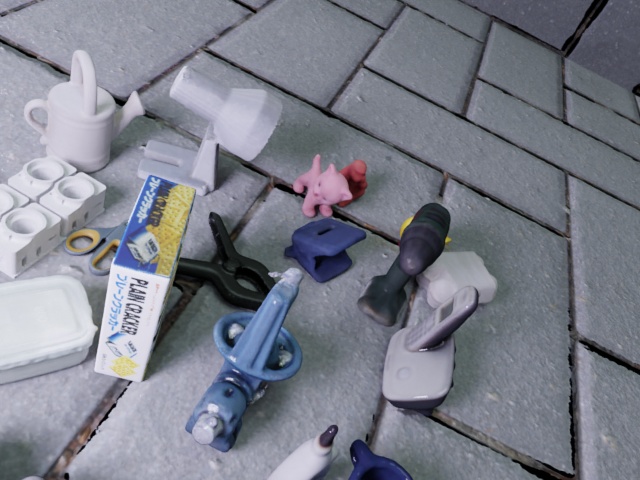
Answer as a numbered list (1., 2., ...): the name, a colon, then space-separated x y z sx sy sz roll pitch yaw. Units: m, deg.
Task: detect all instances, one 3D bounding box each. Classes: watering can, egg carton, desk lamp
1. watering can: -0.376 -0.214 0.925 0.100 0.194 0.173 43 43 17
2. egg carton: 0.253 0.075 1.059 0.151 0.069 0.107 -2 49 -30
3. desk lamp: -0.188 -0.182 0.978 0.203 0.213 0.118 14 42 -15

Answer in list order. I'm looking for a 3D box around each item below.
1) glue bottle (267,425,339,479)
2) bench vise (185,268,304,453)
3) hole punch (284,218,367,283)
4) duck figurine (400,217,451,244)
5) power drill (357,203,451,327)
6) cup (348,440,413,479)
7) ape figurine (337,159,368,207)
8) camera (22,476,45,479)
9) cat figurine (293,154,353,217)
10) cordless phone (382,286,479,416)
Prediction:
1. glue bottle: -0.013 0.254 0.652 0.078 0.173 0.037 -16 56 -39
2. bench vise: -0.074 0.147 0.694 0.122 0.219 0.207 17 42 -11
3. hole punch: 0.009 0.004 0.985 0.101 0.091 0.109 44 43 18
4. duck figurine: 0.211 -0.015 1.116 0.078 0.086 0.104 -19 58 -40
5. power drill: 0.140 0.041 0.927 0.075 0.208 0.230 31 41 5
6. cup: 0.055 0.311 0.689 0.092 0.095 0.117 -6 51 -33
7. ape figurine: 0.063 -0.121 1.142 0.078 0.092 0.076 7 44 -21
8. camera: -0.328 0.247 0.546 0.143 0.100 0.136 1 47 -28
9. cat figurine: 0.009 -0.105 1.077 0.067 0.117 0.127 -1 48 -29
10. cordless phone: 0.169 0.157 0.840 0.094 0.185 0.147 22 41 -6
